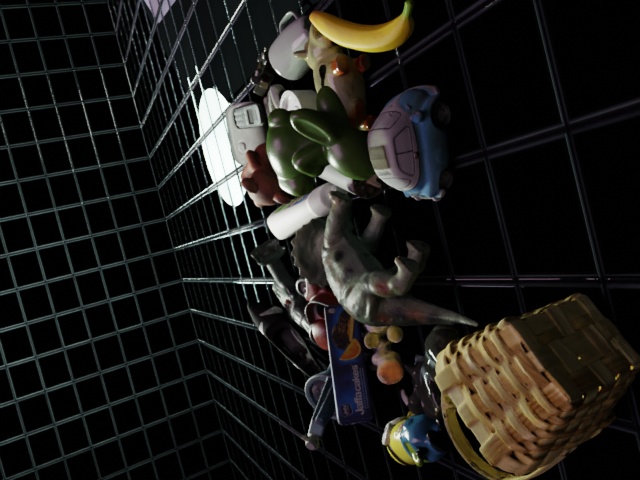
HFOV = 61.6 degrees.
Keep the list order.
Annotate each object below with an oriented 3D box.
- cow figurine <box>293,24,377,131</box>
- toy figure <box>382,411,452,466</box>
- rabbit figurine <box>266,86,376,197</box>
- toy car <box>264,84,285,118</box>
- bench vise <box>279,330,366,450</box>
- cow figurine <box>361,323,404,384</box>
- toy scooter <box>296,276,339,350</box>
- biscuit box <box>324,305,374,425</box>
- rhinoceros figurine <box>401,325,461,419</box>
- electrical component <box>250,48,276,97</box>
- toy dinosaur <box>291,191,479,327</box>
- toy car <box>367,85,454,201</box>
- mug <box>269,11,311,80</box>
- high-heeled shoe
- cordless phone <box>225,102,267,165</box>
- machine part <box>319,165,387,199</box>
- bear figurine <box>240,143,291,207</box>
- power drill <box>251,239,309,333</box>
[{"bbox_3d":[0.024,-0.268,0.890,0.127,0.085,0.194,6,110,57],"label":"cow figurine"},{"bbox_3d":[0.171,0.351,0.937,0.180,0.082,0.089,-42,64,60],"label":"toy figure"},{"bbox_3d":[0.012,-0.149,0.809,0.170,0.121,0.158,16,143,33],"label":"rabbit figurine"},{"bbox_3d":[-0.066,-0.228,1.127,0.073,0.056,0.201,-38,69,64],"label":"toy car"},{"bbox_3d":[0.030,0.281,1.019,0.129,0.241,0.223,24,128,9],"label":"bench vise"},{"bbox_3d":[0.107,0.172,0.949,0.098,0.068,0.167,93,171,-70],"label":"cow figurine"},{"bbox_3d":[0.025,0.154,1.137,0.135,0.075,0.183,-4,110,44],"label":"toy scooter"},{"bbox_3d":[0.049,0.215,0.939,0.059,0.063,0.202,83,179,-67],"label":"biscuit box"},{"bbox_3d":[0.180,0.217,0.847,0.112,0.073,0.190,50,145,40],"label":"rhinoceros figurine"},{"bbox_3d":[-0.120,-0.354,1.139,0.078,0.045,0.102,-42,29,49],"label":"electrical component"},{"bbox_3d":[0.073,0.057,0.864,0.405,0.131,0.192,57,134,46],"label":"toy dinosaur"},{"bbox_3d":[0.117,-0.128,0.747,0.109,0.103,0.161,16,116,63],"label":"toy car"},{"bbox_3d":[-0.036,-0.363,0.973,0.107,0.081,0.109,-26,72,54],"label":"mug"},{"bbox_3d":[-0.077,0.250,1.286,0.086,0.248,0.145,-48,23,14],"label":"high-heeled shoe"},{"bbox_3d":[-0.148,-0.246,1.235,0.184,0.089,0.146,-159,57,-65],"label":"cordless phone"},{"bbox_3d":[0.043,-0.128,0.930,0.243,0.079,0.079,34,133,53],"label":"machine part"},{"bbox_3d":[-0.115,-0.121,1.162,0.196,0.120,0.131,-87,17,-47],"label":"bear figurine"},{"bbox_3d":[-0.073,0.106,1.270,0.207,0.086,0.232,57,172,-28],"label":"power drill"}]
